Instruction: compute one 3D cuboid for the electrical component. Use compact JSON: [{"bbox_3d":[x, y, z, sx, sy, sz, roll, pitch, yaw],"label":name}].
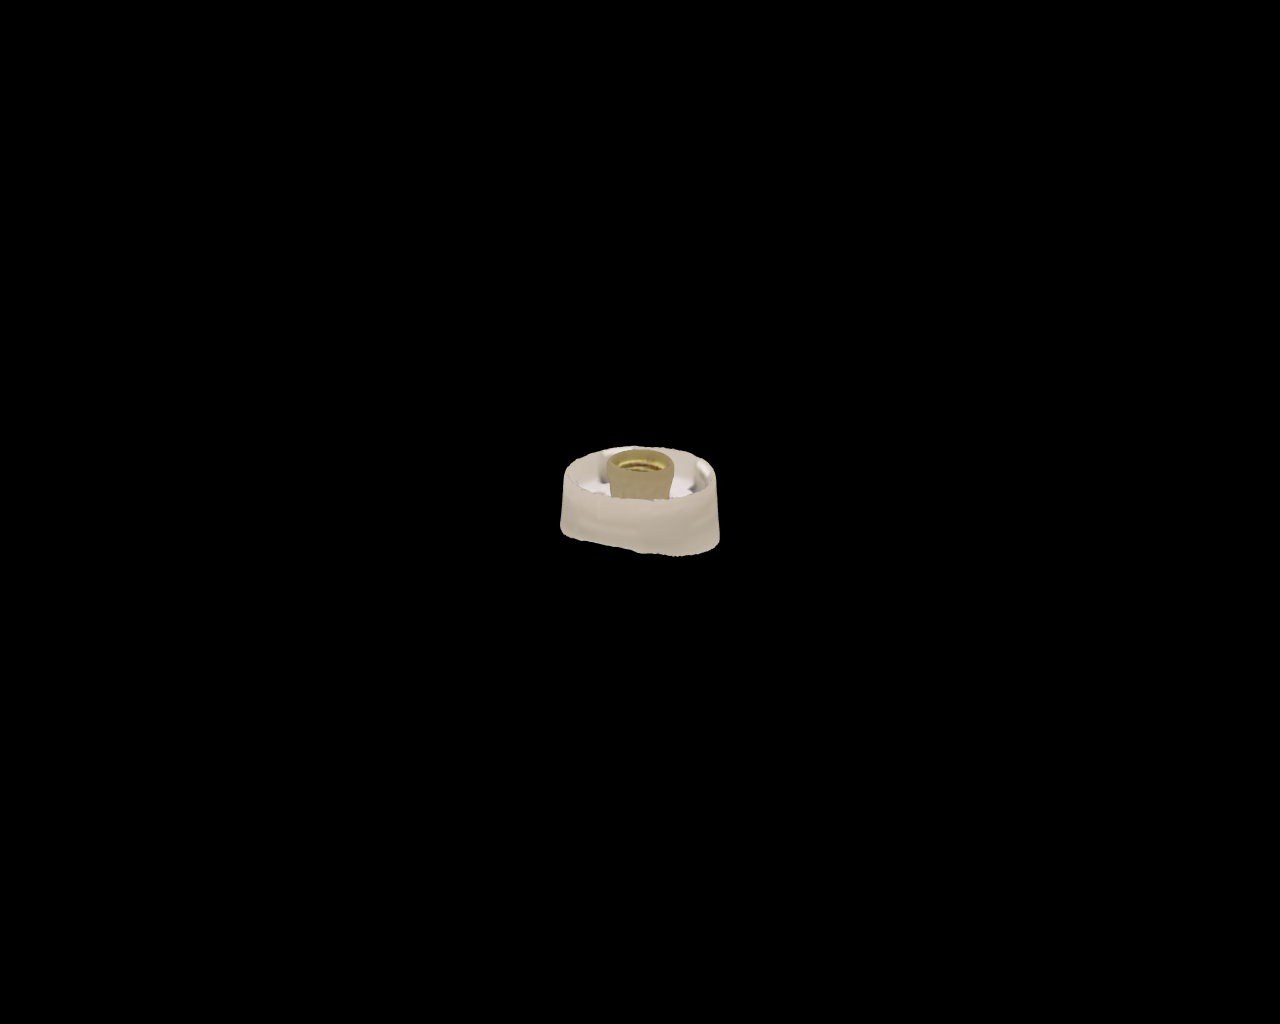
[{"bbox_3d":[0.001,-0.003,0.650,0.099,0.064,0.099,0,24,0],"label":"electrical component"}]
